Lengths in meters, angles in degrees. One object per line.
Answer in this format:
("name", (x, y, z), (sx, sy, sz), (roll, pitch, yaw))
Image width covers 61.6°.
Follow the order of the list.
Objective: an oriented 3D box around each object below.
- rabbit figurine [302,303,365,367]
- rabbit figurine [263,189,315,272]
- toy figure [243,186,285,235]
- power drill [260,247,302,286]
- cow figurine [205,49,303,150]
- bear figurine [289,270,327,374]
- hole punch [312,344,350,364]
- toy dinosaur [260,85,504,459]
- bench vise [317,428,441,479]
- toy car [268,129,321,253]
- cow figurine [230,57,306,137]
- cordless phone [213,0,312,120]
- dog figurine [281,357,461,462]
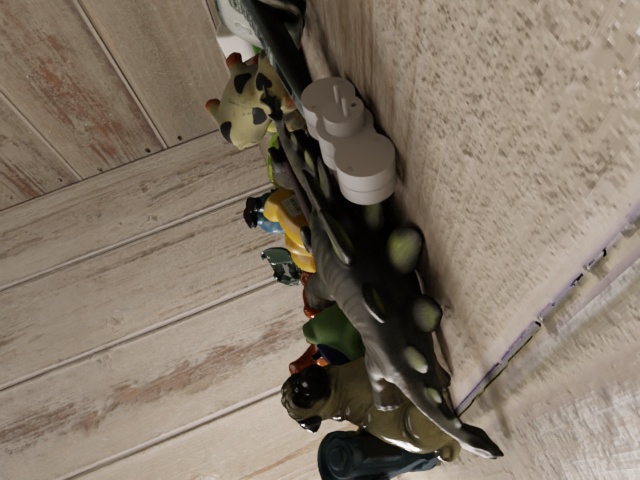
("rabbit figurine", (0.064, 0.168, 0.818), (0.170, 0.159, 0.121), (52, 164, 7))
("rabbit figurine", (-0.002, -0.003, 0.875), (0.162, 0.122, 0.173), (46, 152, 19))
("toy figure", (-0.050, -0.050, 0.960), (0.082, 0.180, 0.089), (-52, 46, 39))
("power drill", (-0.058, -0.015, 1.210), (0.231, 0.086, 0.207), (63, -151, -29))
("cow figurine", (-0.084, -0.199, 0.757), (0.195, 0.085, 0.127), (-42, 71, 49))
("bear figurine", (0.002, 0.161, 1.016), (0.132, 0.120, 0.195), (-40, -53, -48))
("hole punch", (0.065, 0.191, 0.915), (0.116, 0.142, 0.092), (53, 173, 14))
("toy dinosaur", (0.040, 0.017, 0.578), (0.472, 0.105, 0.198), (55, 161, 32))
("bench vise", (0.067, 0.335, 0.787), (0.223, 0.240, 0.129), (5, -135, -49))
("toy car", (-0.008, -0.069, 0.767), (0.053, 0.089, 0.202), (88, 158, -66))
("cow figurine", (-0.085, -0.227, 0.876), (0.068, 0.098, 0.167), (101, 149, -59))
("cordless phone", (-0.044, -0.211, 0.601), (0.184, 0.089, 0.146), (64, 175, -1))
("dog figurine", (0.061, 0.221, 0.678), (0.121, 0.191, 0.172), (74, 171, -55))
